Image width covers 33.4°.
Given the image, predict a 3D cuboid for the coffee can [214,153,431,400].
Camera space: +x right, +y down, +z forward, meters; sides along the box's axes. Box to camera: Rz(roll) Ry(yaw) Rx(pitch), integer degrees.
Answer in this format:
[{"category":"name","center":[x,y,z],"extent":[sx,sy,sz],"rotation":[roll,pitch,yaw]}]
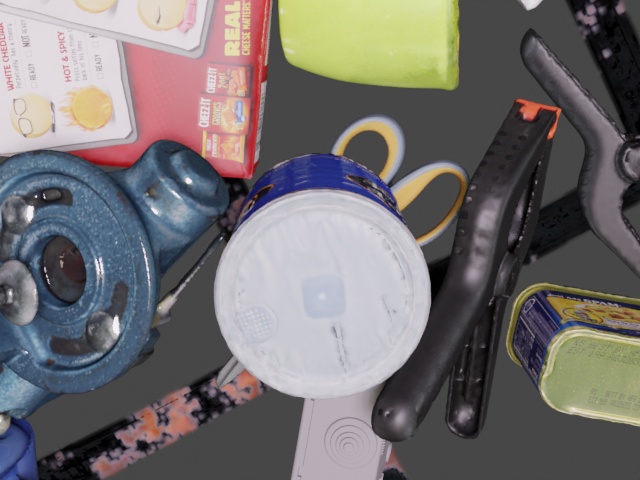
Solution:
[{"category":"coffee can","center":[0.001,0.013,0.569],"extent":[0.103,0.140,0.103],"rotation":[0,102,0]}]

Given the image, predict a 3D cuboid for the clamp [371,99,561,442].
[{"category":"clamp","center":[0.088,0.021,0.600],"extent":[0.036,0.164,0.210],"rotation":[18,95,23]}]

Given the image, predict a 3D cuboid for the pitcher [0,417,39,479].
[{"category":"pitcher","center":[-0.207,0.235,0.637],"extent":[0.145,0.149,0.243],"rotation":[-12,107,-11]}]

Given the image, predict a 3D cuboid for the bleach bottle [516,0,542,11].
[{"category":"bleach bottle","center":[0.208,-0.212,0.580],"extent":[0.251,0.068,0.102],"rotation":[-40,100,10]}]

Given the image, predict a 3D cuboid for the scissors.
[{"category":"scissors","center":[-0.004,0.001,0.648],"extent":[0.202,0.016,0.096],"rotation":[-32,100,6]}]

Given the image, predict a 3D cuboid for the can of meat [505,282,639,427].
[{"category":"can of meat","center":[0.170,0.069,0.633],"extent":[0.102,0.084,0.057],"rotation":[10,103,-4]}]

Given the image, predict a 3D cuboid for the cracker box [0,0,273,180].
[{"category":"cracker box","center":[-0.133,-0.127,0.587],"extent":[0.213,0.072,0.164],"rotation":[5,102,-1]}]

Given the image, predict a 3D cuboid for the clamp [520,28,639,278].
[{"category":"clamp","center":[0.197,-0.058,0.622],"extent":[0.120,0.039,0.171],"rotation":[-14,107,23]}]
